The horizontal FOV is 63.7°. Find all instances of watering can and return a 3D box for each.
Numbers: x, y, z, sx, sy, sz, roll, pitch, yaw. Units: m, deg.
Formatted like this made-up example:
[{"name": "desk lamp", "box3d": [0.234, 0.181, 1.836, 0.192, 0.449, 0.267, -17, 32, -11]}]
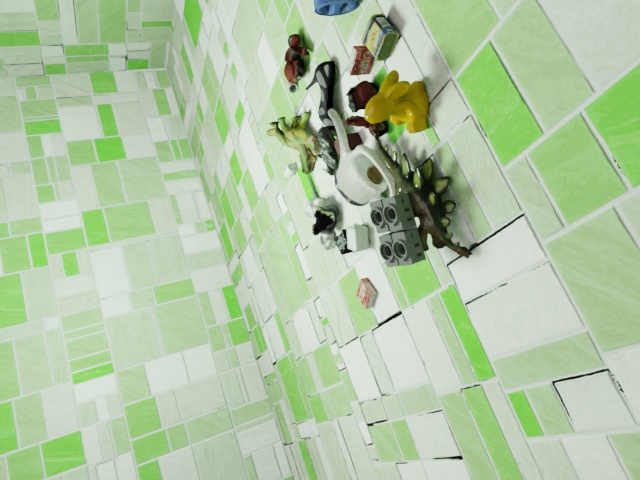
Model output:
[{"name": "watering can", "box3d": [0.110, -0.237, 1.627, 0.105, 0.348, 0.221, -36, -3, -29]}]

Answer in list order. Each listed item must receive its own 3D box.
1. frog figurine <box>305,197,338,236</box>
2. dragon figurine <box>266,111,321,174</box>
[{"name": "frog figurine", "box3d": [0.006, -0.099, 1.975, 0.123, 0.135, 0.162, -16, 21, 0]}, {"name": "dragon figurine", "box3d": [-0.101, -0.376, 2.072, 0.123, 0.242, 0.409, -21, 6, -23]}]
